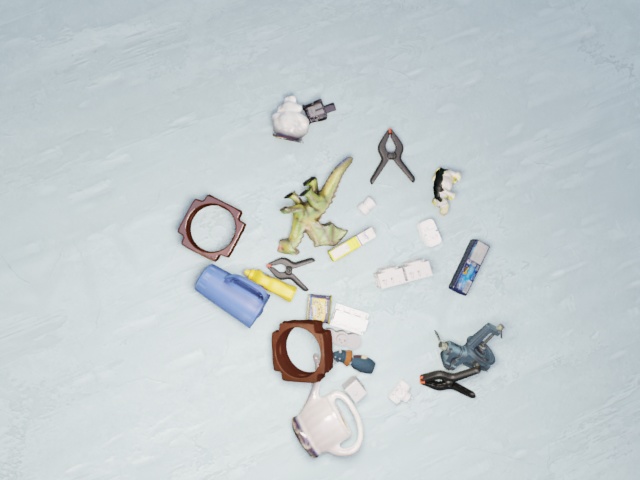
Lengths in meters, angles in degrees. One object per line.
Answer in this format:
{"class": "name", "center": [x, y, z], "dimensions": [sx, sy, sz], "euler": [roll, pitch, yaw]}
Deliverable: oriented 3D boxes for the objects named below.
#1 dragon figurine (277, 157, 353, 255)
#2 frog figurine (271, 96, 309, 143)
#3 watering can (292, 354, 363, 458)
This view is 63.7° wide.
{"class": "dragon figurine", "center": [0.006, -0.092, 1.837], "dimensions": [0.411, 0.123, 0.240], "euler": [-34, 106, -3]}
{"class": "frog figurine", "center": [-0.102, -0.433, 1.830], "dimensions": [0.138, 0.123, 0.158], "euler": [13, 98, 17]}
{"class": "watering can", "center": [0.000, 0.592, 1.777], "dimensions": [0.225, 0.103, 0.351], "euler": [-32, 75, -4]}
